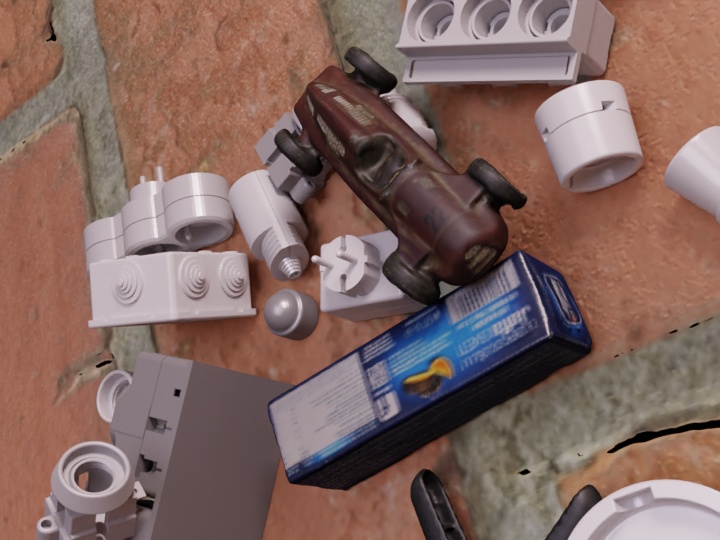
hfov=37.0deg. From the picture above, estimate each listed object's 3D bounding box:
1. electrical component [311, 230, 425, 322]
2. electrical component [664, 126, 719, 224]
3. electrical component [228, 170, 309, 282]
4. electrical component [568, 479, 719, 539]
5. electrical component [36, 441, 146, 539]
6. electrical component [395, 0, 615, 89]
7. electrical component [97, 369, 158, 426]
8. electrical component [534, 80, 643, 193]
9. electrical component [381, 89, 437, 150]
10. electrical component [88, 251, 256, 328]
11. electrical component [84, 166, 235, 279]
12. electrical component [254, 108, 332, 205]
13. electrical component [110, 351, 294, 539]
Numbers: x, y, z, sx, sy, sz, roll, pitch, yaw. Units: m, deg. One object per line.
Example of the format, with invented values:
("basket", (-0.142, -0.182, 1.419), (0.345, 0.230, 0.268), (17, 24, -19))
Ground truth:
("electrical component", (0.000, 0.000, 0.698), (0.066, 0.077, 0.047), (-11, 70, 33))
("electrical component", (0.205, -0.042, 0.587), (0.044, 0.044, 0.065), (-48, 60, 15))
("electrical component", (-0.061, -0.028, 0.771), (0.043, 0.043, 0.081), (-39, 58, 21))
("electrical component", (0.149, 0.151, 0.484), (0.108, 0.060, 0.108), (-11, 70, 33))
("electrical component", (-0.161, 0.136, 0.646), (0.048, 0.066, 0.055), (51, 141, 35))
("electrical component", (0.093, -0.151, 0.683), (0.121, 0.063, 0.078), (7, 81, 37))
("electrical component", (-0.168, 0.098, 0.810), (0.040, 0.046, 0.040), (-11, 71, 33))
("electrical component", (0.137, -0.078, 0.638), (0.055, 0.055, 0.047), (-25, 67, 28))
("electrical component", (0.023, -0.099, 0.732), (0.048, 0.048, 0.062), (-33, 53, 24))
("electrical component", (-0.137, 0.014, 0.781), (0.100, 0.100, 0.048), (-7, 86, 34))
("electrical component", (-0.161, -0.045, 0.843), (0.138, 0.052, 0.073), (-24, 64, 29))
("electrical component", (-0.039, -0.089, 0.773), (0.055, 0.048, 0.066), (-47, 55, 25))
("electrical component", (-0.118, 0.156, 0.721), (0.060, 0.105, 0.186), (7, 81, 37))
